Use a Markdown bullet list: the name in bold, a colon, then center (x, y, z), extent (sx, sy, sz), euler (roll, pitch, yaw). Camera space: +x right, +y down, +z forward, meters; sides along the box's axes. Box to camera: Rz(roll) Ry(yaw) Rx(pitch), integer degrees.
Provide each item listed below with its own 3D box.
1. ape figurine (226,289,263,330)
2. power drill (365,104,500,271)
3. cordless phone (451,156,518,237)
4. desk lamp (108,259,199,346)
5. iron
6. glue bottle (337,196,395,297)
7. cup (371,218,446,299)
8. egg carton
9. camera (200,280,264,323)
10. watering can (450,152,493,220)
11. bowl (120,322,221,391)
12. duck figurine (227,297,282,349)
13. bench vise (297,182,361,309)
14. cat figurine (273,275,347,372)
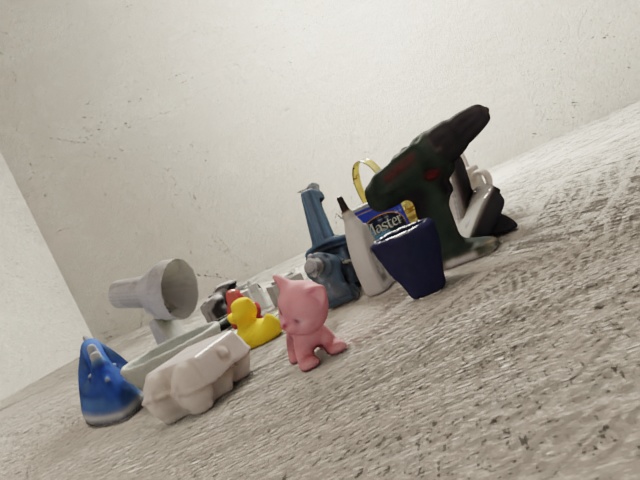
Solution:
- **ape figurine**: center (-0.178, 0.151, 1.277), extent (0.077, 0.092, 0.076), euler (-23, 3, 40)
- **power drill**: center (0.189, -0.068, 0.879), extent (0.229, 0.208, 0.076), euler (-24, 3, 31)
- **cordless phone**: center (0.248, -0.087, 0.975), extent (0.094, 0.185, 0.147), euler (-25, 3, 1)
- **desk lamp**: center (-0.326, 0.159, 1.153), extent (0.203, 0.213, 0.118), euler (-24, 3, 24)
- **iron**: center (-0.370, 0.228, 0.982), extent (0.119, 0.141, 0.257), euler (-26, 3, -25)
- **glue bottle**: center (0.069, 0.005, 0.956), extent (0.037, 0.173, 0.078), euler (-24, 3, 28)
- **cup**: center (0.129, 0.028, 0.781), extent (0.091, 0.095, 0.118), euler (-25, 3, 9)
- **egg carton**: center (-0.158, 0.178, 0.758), extent (0.107, 0.069, 0.151), euler (-24, 3, 23)
- **camera**: center (-0.232, 0.159, 1.545), extent (0.136, 0.101, 0.143), euler (-24, 3, 31)
- **watering can**: center (0.276, -0.114, 1.175), extent (0.172, 0.194, 0.101), euler (-23, 3, 37)
- **bowl**: center (-0.223, 0.199, 0.913), extent (0.167, 0.075, 0.167), euler (-25, 2, 2)
- **duck figurine**: center (-0.121, 0.140, 1.001), extent (0.104, 0.086, 0.078), euler (-23, 3, 39)
- **bench vise**: center (0.020, -0.001, 1.027), extent (0.121, 0.220, 0.207), euler (-25, 3, 5)
- **cat figurine**: center (-0.022, 0.091, 0.695), extent (0.067, 0.118, 0.127), euler (-26, 3, -17)
